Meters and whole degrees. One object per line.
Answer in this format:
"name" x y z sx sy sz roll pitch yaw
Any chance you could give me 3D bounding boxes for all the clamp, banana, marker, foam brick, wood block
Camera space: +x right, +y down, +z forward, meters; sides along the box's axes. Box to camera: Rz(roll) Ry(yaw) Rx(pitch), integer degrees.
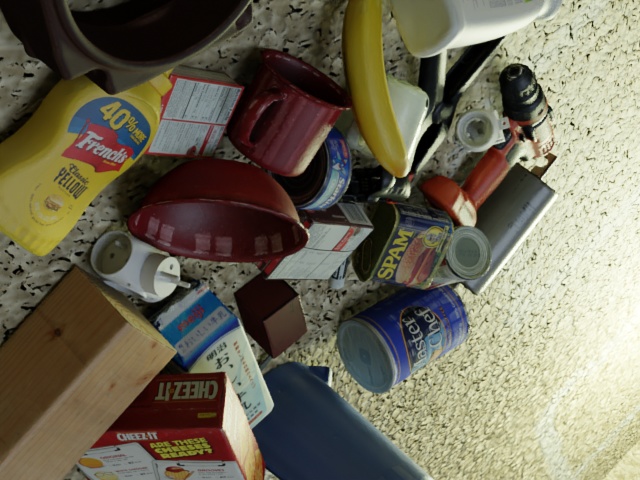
"clamp" 0.119 -0.148 1.141 0.164 0.036 0.210 -13 136 -57
"banana" 0.051 -0.150 0.975 0.069 0.037 0.198 -16 106 -40
"marker" 0.027 0.006 1.216 0.020 0.020 0.121 -24 141 -35
"clamp" 0.053 -0.057 1.105 0.171 0.120 0.039 -1 95 -56
"foam brick" -0.052 0.080 1.165 0.053 0.051 0.078 -37 146 -20
"wood block" -0.242 0.138 0.953 0.206 0.091 0.090 -48 149 -2

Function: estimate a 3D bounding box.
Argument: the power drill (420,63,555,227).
"power drill" 0.205 -0.106 1.281 0.187 0.057 0.184 -47 148 -3

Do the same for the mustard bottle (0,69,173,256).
"mustard bottle" -0.180 -0.080 0.824 0.191 0.058 0.096 -47 145 -5

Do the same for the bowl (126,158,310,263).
"bowl" -0.088 -0.030 0.949 0.162 0.162 0.055 39 50 -59

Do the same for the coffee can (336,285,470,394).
"coffee can" 0.106 0.119 1.356 0.140 0.103 0.103 -27 142 -33

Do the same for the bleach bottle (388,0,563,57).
"bleach bottle" 0.173 -0.241 1.058 0.250 0.102 0.068 -14 172 -45

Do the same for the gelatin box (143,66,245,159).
"gelatin box" -0.115 -0.109 0.903 0.089 0.030 0.073 -1 123 -51

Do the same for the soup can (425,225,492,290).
"soup can" 0.152 0.022 1.296 0.068 0.068 0.102 -31 -174 -27

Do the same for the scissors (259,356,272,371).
"scissors" -0.120 0.194 1.239 0.096 0.016 0.202 14 112 -56

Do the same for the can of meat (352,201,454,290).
"can of meat" 0.097 0.006 1.237 0.083 0.057 0.102 11 119 -26

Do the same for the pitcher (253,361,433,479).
"pitcher" 0.012 0.268 1.262 0.144 0.243 0.149 2 116 -49

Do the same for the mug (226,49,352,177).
"mug" -0.036 -0.109 0.941 0.082 0.093 0.117 -57 167 22

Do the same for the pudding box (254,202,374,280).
"pudding box" -0.007 0.001 1.136 0.113 0.039 0.090 5 134 -51

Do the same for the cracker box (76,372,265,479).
"cracker box" -0.154 0.213 1.088 0.164 0.072 0.213 -4 143 7

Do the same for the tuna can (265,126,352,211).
"tuna can" -0.012 -0.071 1.018 0.033 0.086 0.086 1 123 -49
